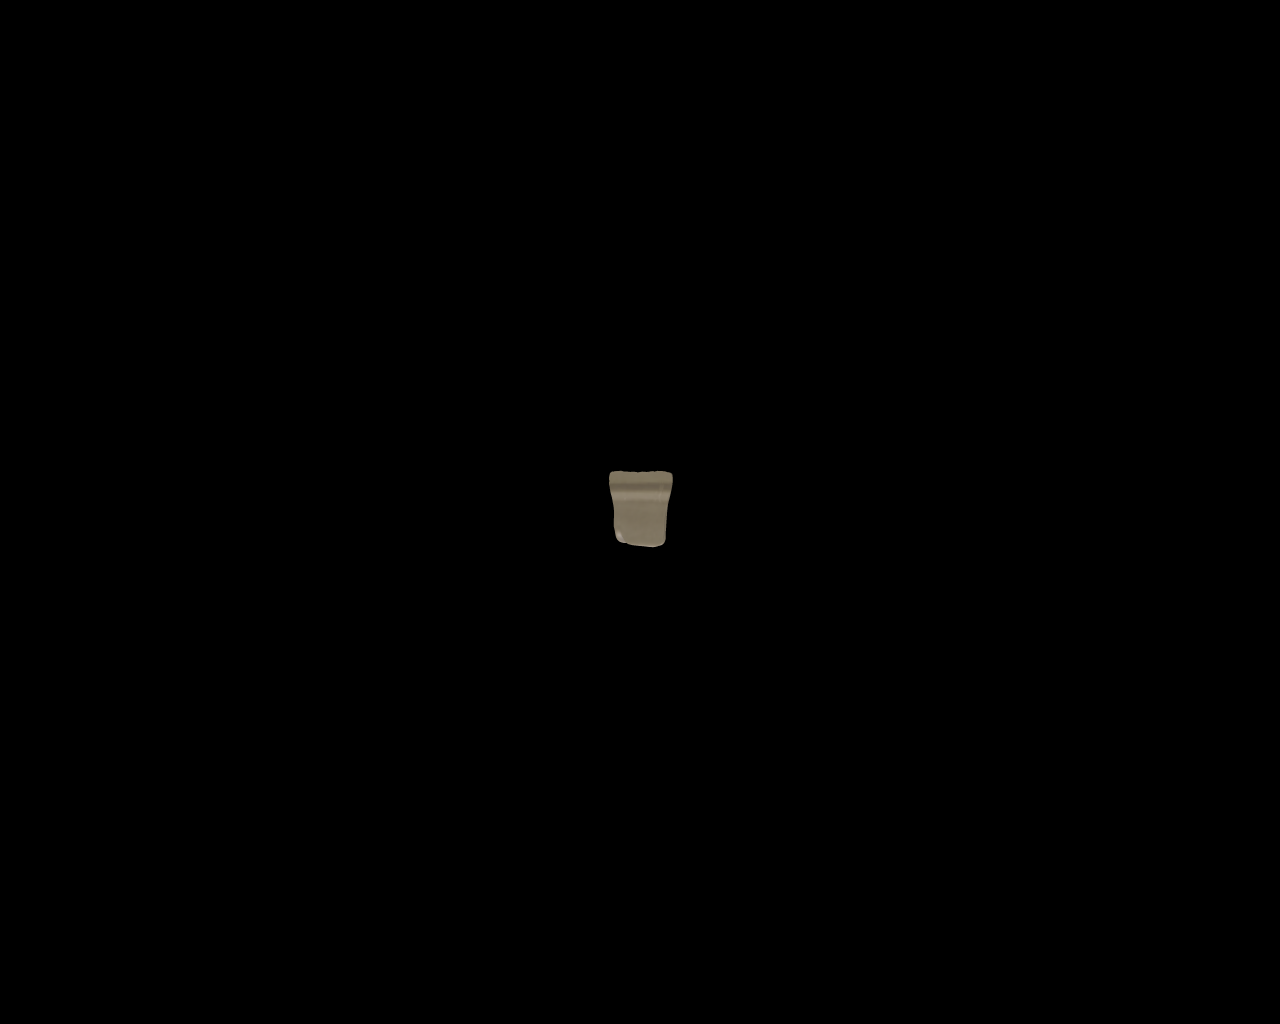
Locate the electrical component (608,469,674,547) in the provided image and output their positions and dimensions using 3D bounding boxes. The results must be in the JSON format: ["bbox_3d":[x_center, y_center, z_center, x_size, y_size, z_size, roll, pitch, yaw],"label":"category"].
[{"bbox_3d":[0.001,-0.003,0.650,0.040,0.046,0.040,0,0,0],"label":"electrical component"}]
